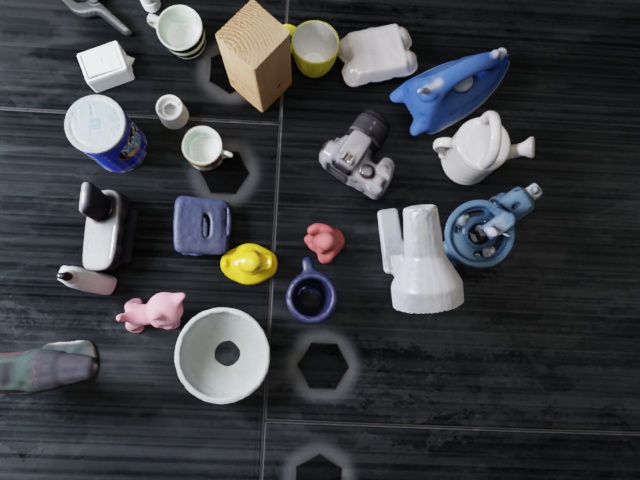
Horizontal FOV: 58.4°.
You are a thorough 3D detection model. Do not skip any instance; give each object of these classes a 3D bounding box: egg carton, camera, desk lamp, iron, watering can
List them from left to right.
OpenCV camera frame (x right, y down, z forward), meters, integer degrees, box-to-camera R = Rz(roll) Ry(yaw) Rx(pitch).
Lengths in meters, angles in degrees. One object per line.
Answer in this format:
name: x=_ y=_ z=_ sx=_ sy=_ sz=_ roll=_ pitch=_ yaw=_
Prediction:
camera: x=0.088 y=-0.169 z=1.072 sx=0.143 sy=0.101 sz=0.137 roll=34 pitch=83 yaw=2
egg carton: x=0.110 y=-0.357 z=1.113 sx=0.150 sy=0.069 sz=0.107 roll=-14 pitch=83 yaw=-4
desk lamp: x=0.167 y=0.026 z=0.994 sx=0.118 sy=0.213 sz=0.203 roll=-7 pitch=83 yaw=-3
iron: x=0.268 y=-0.305 z=1.077 sx=0.258 sy=0.141 sz=0.118 roll=-30 pitch=85 yaw=-6
watering can: x=0.298 y=-0.172 z=1.035 sx=0.173 sy=0.194 sz=0.101 roll=-18 pitch=84 yaw=-4

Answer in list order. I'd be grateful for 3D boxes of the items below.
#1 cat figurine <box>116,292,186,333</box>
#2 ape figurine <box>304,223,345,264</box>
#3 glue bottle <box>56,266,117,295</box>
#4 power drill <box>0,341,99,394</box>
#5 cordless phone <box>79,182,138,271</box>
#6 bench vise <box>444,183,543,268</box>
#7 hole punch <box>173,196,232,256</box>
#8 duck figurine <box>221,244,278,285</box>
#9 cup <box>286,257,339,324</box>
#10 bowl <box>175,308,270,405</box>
cat figurine: x=-0.293 y=0.128 z=1.010 sx=0.128 sy=0.117 sz=0.067 roll=-8 pitch=83 yaw=-3
ape figurine: x=0.010 y=0.004 z=1.052 sx=0.076 sy=0.092 sz=0.078 roll=-3 pitch=83 yaw=-3
glue bottle: x=-0.413 y=0.066 z=0.985 sx=0.078 sy=0.173 sz=0.037 roll=18 pitch=82 yaw=0
power drill: x=-0.451 y=0.210 z=0.948 sx=0.229 sy=0.208 sz=0.076 roll=-5 pitch=83 yaw=-3
cordless phone: x=-0.388 y=-0.023 z=0.992 sx=0.094 sy=0.185 sz=0.148 roll=1 pitch=83 yaw=-2
bench vise: x=0.305 y=-0.043 z=1.006 sx=0.121 sy=0.219 sz=0.207 roll=35 pitch=83 yaw=3
hole punch: x=-0.213 y=-0.026 z=1.047 sx=0.101 sy=0.091 sz=0.109 roll=0 pitch=83 yaw=-2
duck figurine: x=-0.131 y=0.042 z=1.044 sx=0.104 sy=0.086 sz=0.077 roll=0 pitch=83 yaw=-2
cup: x=-0.017 y=0.092 z=1.038 sx=0.091 sy=0.095 sz=0.118 roll=-9 pitch=83 yaw=-3
bowl: x=-0.171 y=0.205 z=1.028 sx=0.167 sy=0.074 sz=0.167 roll=0 pitch=83 yaw=-2
